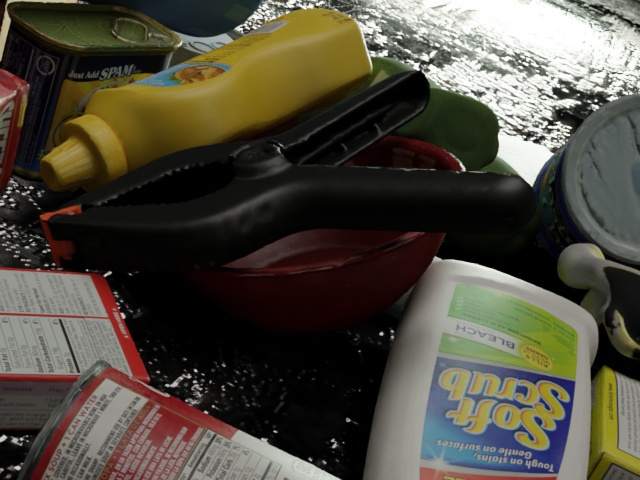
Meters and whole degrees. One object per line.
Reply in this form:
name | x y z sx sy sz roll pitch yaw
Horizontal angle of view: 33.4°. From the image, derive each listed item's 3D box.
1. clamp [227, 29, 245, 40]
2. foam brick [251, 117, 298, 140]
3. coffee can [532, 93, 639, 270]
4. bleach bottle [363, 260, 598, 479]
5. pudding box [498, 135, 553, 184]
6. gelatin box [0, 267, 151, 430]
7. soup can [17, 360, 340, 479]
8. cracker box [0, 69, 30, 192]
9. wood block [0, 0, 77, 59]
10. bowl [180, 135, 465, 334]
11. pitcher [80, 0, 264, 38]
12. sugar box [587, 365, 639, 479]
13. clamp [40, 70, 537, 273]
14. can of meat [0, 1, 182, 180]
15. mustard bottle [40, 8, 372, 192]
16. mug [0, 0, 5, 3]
clamp | -0.028 -0.134 0.858 0.120 0.039 0.172 -3 35 -41
foam brick | -0.059 -0.078 0.701 0.053 0.051 0.078 35 27 28
coffee can | 0.196 -0.030 0.690 0.103 0.103 0.140 25 -4 5
bleach bottle | 0.069 0.098 0.439 0.102 0.068 0.250 22 27 -1
pudding box | 0.156 -0.043 0.827 0.089 0.039 0.113 12 29 -24
gelatin box | -0.122 0.043 0.427 0.089 0.030 0.073 5 31 -32
soup can | -0.042 0.092 0.348 0.102 0.069 0.068 25 24 5
cracker box | -0.245 -0.046 0.456 0.164 0.072 0.213 23 24 0
wood block | -0.234 -0.204 0.766 0.091 0.090 0.206 19 25 -4
bowl | -0.004 0.001 0.538 0.162 0.055 0.162 -9 26 4
pitcher | -0.138 -0.207 0.640 0.242 0.145 0.149 11 59 -58
sugar box | 0.204 0.130 0.505 0.176 0.048 0.093 28 25 4
clamp | -0.018 -0.021 0.479 0.209 0.036 0.165 -17 27 -11
can of meat | -0.137 -0.086 0.612 0.057 0.084 0.101 35 27 26
mustard bottle | -0.066 -0.071 0.577 0.191 0.058 0.096 -31 22 -37
mug | -0.238 -0.115 0.589 0.117 0.082 0.093 3 30 -37
